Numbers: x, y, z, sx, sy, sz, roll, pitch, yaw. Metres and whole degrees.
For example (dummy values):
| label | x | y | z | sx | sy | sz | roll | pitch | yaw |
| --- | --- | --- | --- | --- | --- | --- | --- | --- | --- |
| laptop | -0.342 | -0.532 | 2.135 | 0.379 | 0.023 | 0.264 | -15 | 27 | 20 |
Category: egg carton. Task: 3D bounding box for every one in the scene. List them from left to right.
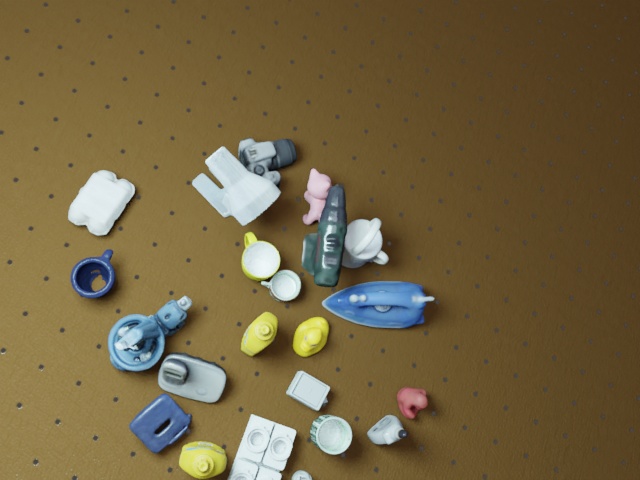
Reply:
| label | x | y | z | sx | sy | sz | roll | pitch | yaw |
| --- | --- | --- | --- | --- | --- | --- | --- | --- | --- |
| egg carton | -0.512 | -0.088 | 1.342 | 0.107 | 0.069 | 0.150 | 28 | 72 | -4 |

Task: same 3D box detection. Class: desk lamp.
| label | x | y | z | sx | sy | sz | roll | pitch | yaw |
| --- | --- | --- | --- | --- | --- | --- | --- | --- | --- |
| desk lamp | -0.201 | -0.122 | 1.343 | 0.203 | 0.213 | 0.118 | 44 | 72 | 1 |

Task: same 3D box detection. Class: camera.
| label | x | y | z | sx | sy | sz | roll | pitch | yaw |
| --- | --- | --- | --- | --- | --- | --- | --- | --- | --- |
| camera | -0.123 | -0.197 | 1.437 | 0.137 | 0.100 | 0.143 | -19 | 81 | -16 |

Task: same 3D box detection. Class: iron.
| label | x | y | z | sx | sy | sz | roll | pitch | yaw |
| --- | --- | --- | --- | --- | --- | --- | --- | --- | --- |
| iron | 0.144 | 0.150 | 1.388 | 0.258 | 0.141 | 0.118 | 2 | 76 | -12 |

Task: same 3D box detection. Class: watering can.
| label | x | y | z | sx | sy | sz | roll | pitch | yaw |
| --- | --- | --- | --- | --- | --- | --- | --- | --- | --- |
| watering can | 0.093 | -0.001 | 1.387 | 0.173 | 0.194 | 0.101 | 16 | 73 | -8 |

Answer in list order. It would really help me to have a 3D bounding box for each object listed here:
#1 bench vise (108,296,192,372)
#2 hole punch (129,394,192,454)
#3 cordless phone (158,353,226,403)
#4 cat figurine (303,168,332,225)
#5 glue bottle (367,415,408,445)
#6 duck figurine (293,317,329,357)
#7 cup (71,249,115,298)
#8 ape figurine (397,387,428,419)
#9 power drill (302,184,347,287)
| label | x | y | z | sx | sy | sz | roll | pitch | yaw |
| --- | --- | --- | --- | --- | --- | --- | --- | --- | --- |
| bench vise | -0.373 | 0.186 | 1.225 | 0.121 | 0.219 | 0.207 | 31 | 72 | -3 |
| hole punch | -0.344 | 0.398 | 1.246 | 0.109 | 0.091 | 0.101 | -42 | 88 | -18 |
| cordless phone | -0.275 | 0.296 | 1.237 | 0.148 | 0.185 | 0.094 | 16 | 73 | -8 |
| cat figurine | -0.001 | -0.108 | 1.433 | 0.067 | 0.117 | 0.128 | 2 | 76 | -11 |
| glue bottle | 0.164 | 0.438 | 1.304 | 0.078 | 0.173 | 0.037 | -33 | 85 | -17 |
| duck figurine | -0.016 | 0.228 | 1.363 | 0.077 | 0.086 | 0.105 | 40 | 72 | 0 |
| cup | -0.497 | 0.079 | 1.290 | 0.092 | 0.095 | 0.118 | 27 | 72 | -4 |
| ape figurine | 0.229 | 0.387 | 1.373 | 0.078 | 0.092 | 0.076 | -35 | 85 | -18 |
| power drill | 0.012 | 0.005 | 1.360 | 0.076 | 0.208 | 0.230 | 6 | 75 | -10 |
